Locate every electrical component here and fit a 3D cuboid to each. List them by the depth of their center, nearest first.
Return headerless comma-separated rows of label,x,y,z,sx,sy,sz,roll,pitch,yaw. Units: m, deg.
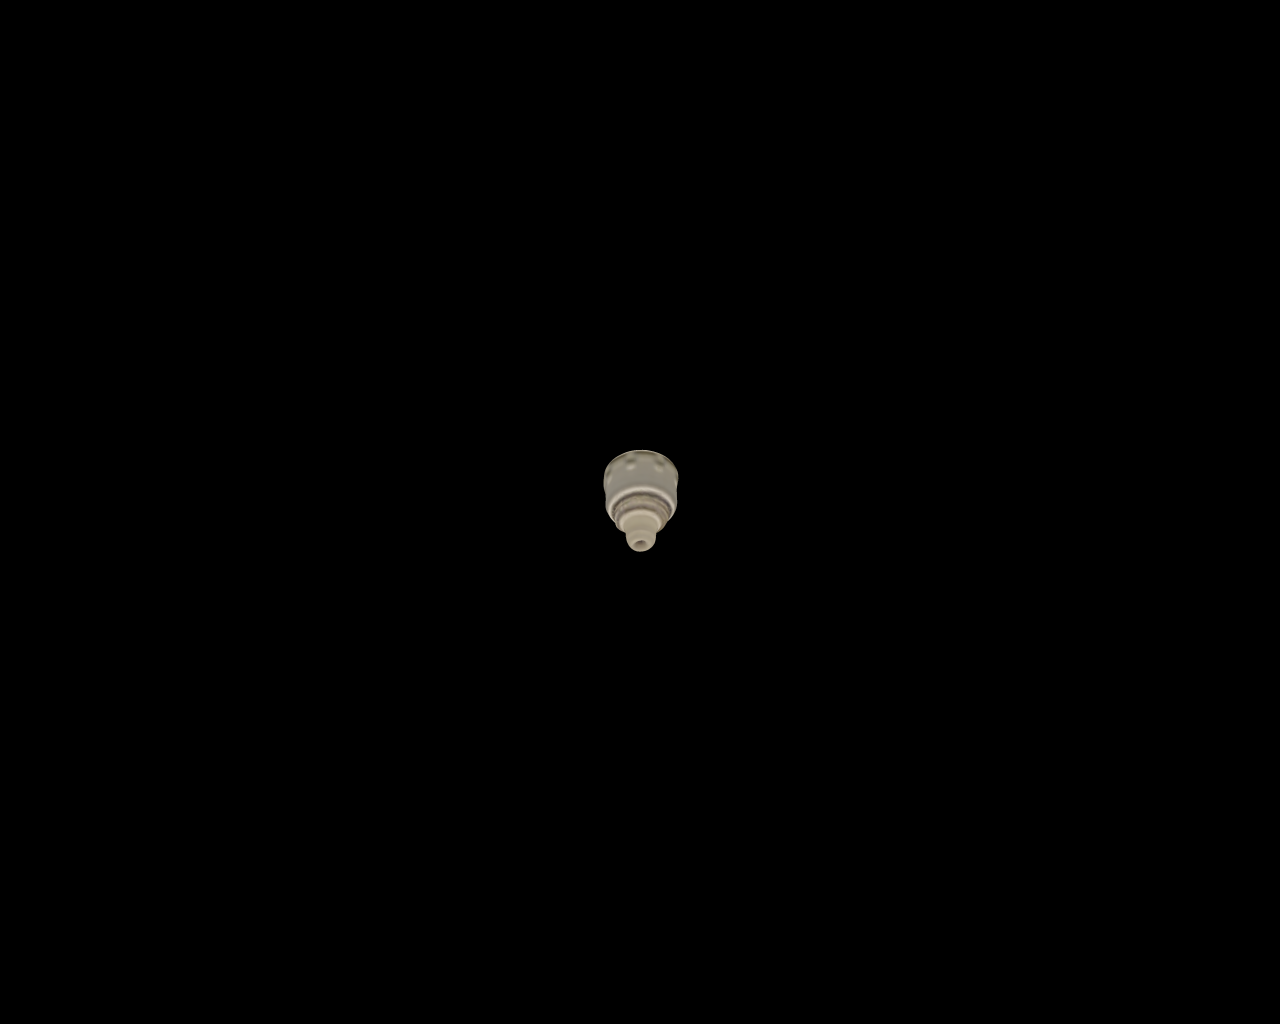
electrical component,0.001,-0.003,0.650,0.048,0.062,0.048,0,-42,0
